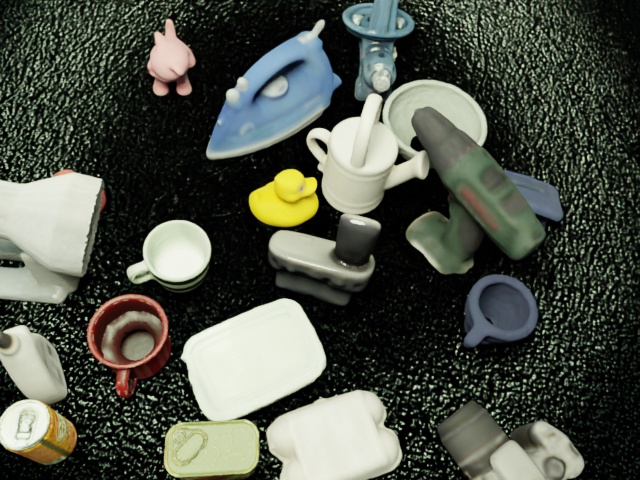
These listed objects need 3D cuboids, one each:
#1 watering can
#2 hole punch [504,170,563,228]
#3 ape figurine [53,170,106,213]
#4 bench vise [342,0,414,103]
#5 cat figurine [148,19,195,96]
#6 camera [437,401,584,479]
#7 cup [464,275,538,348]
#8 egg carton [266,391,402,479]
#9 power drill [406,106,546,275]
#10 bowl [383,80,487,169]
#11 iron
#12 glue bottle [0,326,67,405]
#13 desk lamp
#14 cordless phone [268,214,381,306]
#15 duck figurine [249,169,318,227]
[{"bbox_3d":[0.069,-0.127,0.823,0.173,0.194,0.101,1,62,-6],"label":"watering can"},{"bbox_3d":[0.307,-0.062,0.875,0.108,0.091,0.101,17,61,3],"label":"hole punch"},{"bbox_3d":[-0.345,-0.067,0.800,0.076,0.092,0.077,-6,62,-10],"label":"ape figurine"},{"bbox_3d":[0.111,-0.346,0.931,0.121,0.220,0.207,-14,64,-13],"label":"bench vise"},{"bbox_3d":[-0.241,-0.296,0.921,0.067,0.118,0.128,-1,62,-7],"label":"cat figurine"},{"bbox_3d":[0.220,0.255,0.687,0.143,0.101,0.136,-29,69,-20],"label":"camera"},{"bbox_3d":[0.223,0.113,0.768,0.091,0.095,0.118,43,65,16],"label":"cup"},{"bbox_3d":[0.016,0.244,0.687,0.150,0.069,0.107,-16,65,-15],"label":"egg carton"},{"bbox_3d":[0.189,-0.047,0.785,0.076,0.208,0.229,-37,71,-23],"label":"power drill"},{"bbox_3d":[0.179,-0.175,0.929,0.167,0.075,0.167,3,61,-5],"label":"bowl"},{"bbox_3d":[-0.080,-0.237,0.895,0.118,0.141,0.259,41,65,15],"label":"iron"},{"bbox_3d":[-0.333,0.132,0.647,0.037,0.173,0.078,-19,65,-16],"label":"glue bottle"},{"bbox_3d":[-0.352,-0.003,0.695,0.203,0.213,0.118,4,61,-4],"label":"desk lamp"},{"bbox_3d":[0.007,0.003,0.750,0.147,0.185,0.094,12,61,0],"label":"cordless phone"},{"bbox_3d":[-0.051,-0.069,0.839,0.104,0.086,0.077,-5,62,-9],"label":"duck figurine"}]
